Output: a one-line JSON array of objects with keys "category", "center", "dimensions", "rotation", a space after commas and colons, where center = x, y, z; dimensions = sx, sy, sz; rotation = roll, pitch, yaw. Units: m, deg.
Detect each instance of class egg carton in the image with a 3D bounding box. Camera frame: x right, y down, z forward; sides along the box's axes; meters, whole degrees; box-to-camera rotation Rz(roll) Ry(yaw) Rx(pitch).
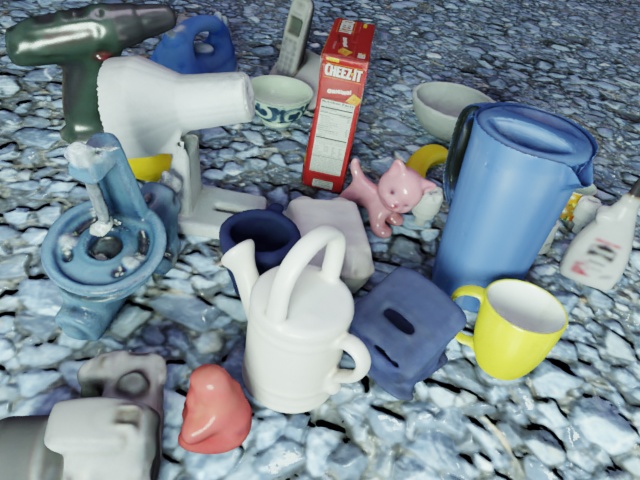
[{"category": "egg carton", "center": [0.007, 0.003, 0.731], "dimensions": [0.107, 0.069, 0.150], "rotation": [1, 39, -13]}]

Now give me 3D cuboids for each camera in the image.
[{"category": "camera", "center": [-0.198, 0.157, 0.462], "dimensions": [0.137, 0.101, 0.143], "rotation": [3, 39, -11]}]

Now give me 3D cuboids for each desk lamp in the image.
[{"category": "desk lamp", "center": [-0.164, -0.119, 0.723], "dimensions": [0.203, 0.213, 0.118], "rotation": [9, 38, -3]}]

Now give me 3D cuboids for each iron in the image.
[{"category": "iron", "center": [-0.219, -0.355, 1.062], "dimensions": [0.118, 0.141, 0.259], "rotation": [20, 39, 12]}]

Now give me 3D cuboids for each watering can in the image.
[{"category": "watering can", "center": [-0.025, 0.064, 0.545], "dimensions": [0.172, 0.194, 0.101], "rotation": [18, 39, 9]}]

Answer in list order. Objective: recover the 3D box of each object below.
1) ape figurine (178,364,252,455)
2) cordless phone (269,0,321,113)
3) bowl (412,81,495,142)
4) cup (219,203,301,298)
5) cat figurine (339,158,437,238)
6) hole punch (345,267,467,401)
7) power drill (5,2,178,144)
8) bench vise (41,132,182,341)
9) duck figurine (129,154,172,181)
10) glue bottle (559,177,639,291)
[{"category": "ape figurine", "center": [-0.096, 0.144, 0.510], "dimensions": [0.076, 0.092, 0.078], "rotation": [24, 40, 16]}, {"category": "cordless phone", "center": [-0.021, -0.343, 1.062], "dimensions": [0.147, 0.185, 0.094], "rotation": [34, 44, 26]}, {"category": "bowl", "center": [0.249, -0.232, 1.080], "dimensions": [0.167, 0.075, 0.167], "rotation": [7, 38, -5]}, {"category": "cup", "center": [-0.069, 0.018, 0.673], "dimensions": [0.091, 0.095, 0.118], "rotation": [14, 38, 4]}, {"category": "cat figurine", "center": [0.092, -0.072, 0.807], "dimensions": [0.127, 0.118, 0.067], "rotation": [29, 41, 21]}, {"category": "hole punch", "center": [0.088, 0.097, 0.616], "dimensions": [0.101, 0.091, 0.108], "rotation": [-24, 50, -36]}, {"category": "power drill", "center": [-0.326, -0.245, 0.845], "dimensions": [0.230, 0.208, 0.075], "rotation": [-8, 42, -23]}, {"category": "bench vise", "center": [-0.215, -0.032, 0.597], "dimensions": [0.121, 0.220, 0.207], "rotation": [6, 38, -6]}, {"category": "duck figurine", "center": [-0.257, -0.144, 0.835], "dimensions": [0.104, 0.086, 0.078], "rotation": [34, 43, 26]}, {"category": "glue bottle", "center": [0.388, -0.012, 0.761], "dimensions": [0.078, 0.173, 0.037], "rotation": [19, 39, 10]}]
